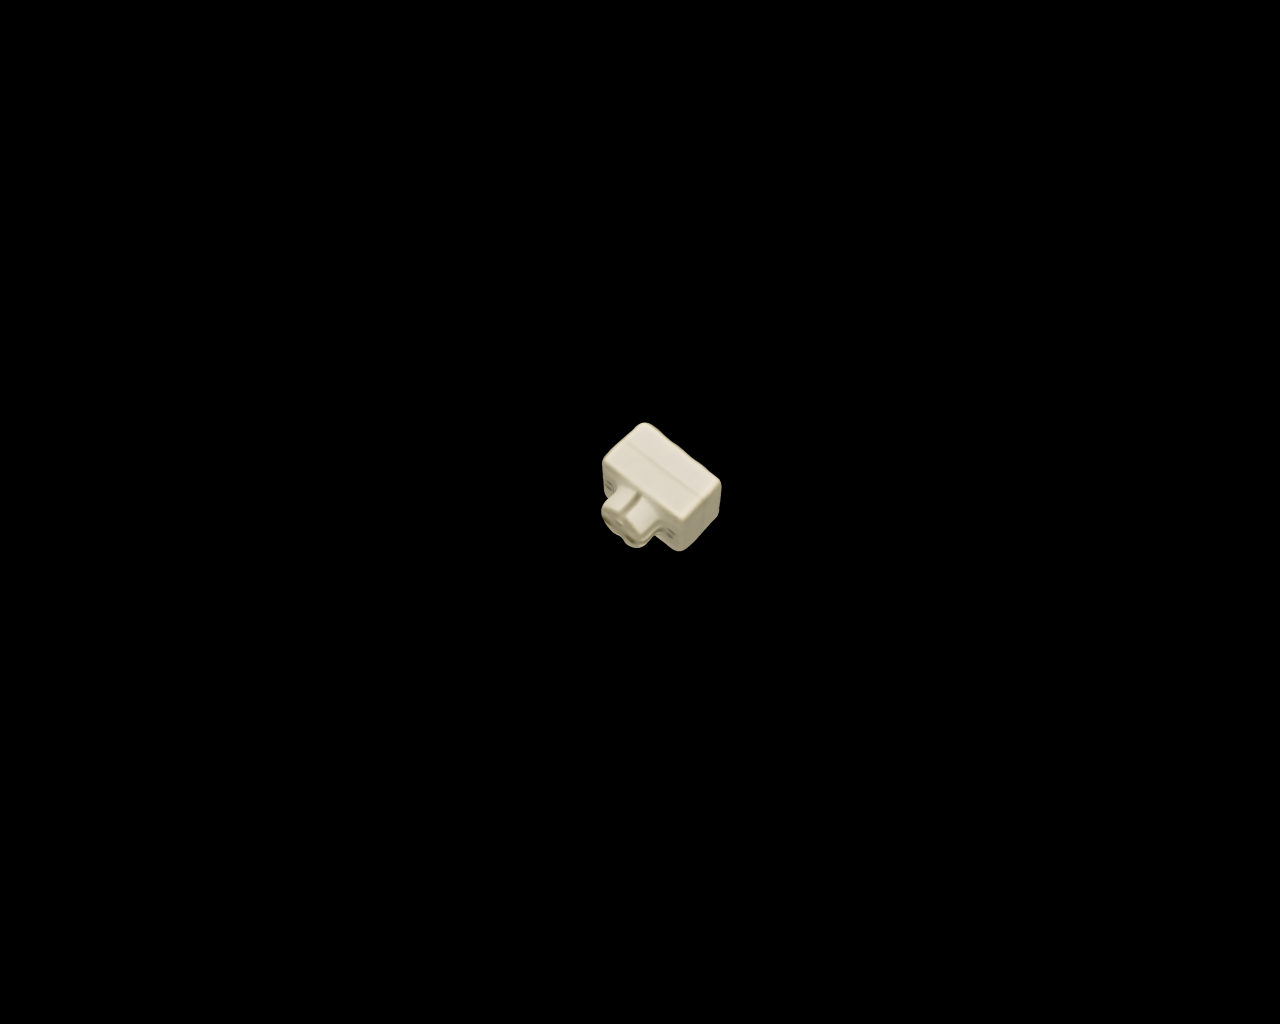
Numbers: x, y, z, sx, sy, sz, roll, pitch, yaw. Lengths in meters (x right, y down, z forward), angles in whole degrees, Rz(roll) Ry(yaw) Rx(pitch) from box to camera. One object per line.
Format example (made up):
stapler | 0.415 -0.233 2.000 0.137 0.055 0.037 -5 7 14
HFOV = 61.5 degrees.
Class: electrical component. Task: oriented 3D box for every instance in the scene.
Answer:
electrical component | 0.001 -0.003 0.650 0.066 0.077 0.047 38 -21 18
